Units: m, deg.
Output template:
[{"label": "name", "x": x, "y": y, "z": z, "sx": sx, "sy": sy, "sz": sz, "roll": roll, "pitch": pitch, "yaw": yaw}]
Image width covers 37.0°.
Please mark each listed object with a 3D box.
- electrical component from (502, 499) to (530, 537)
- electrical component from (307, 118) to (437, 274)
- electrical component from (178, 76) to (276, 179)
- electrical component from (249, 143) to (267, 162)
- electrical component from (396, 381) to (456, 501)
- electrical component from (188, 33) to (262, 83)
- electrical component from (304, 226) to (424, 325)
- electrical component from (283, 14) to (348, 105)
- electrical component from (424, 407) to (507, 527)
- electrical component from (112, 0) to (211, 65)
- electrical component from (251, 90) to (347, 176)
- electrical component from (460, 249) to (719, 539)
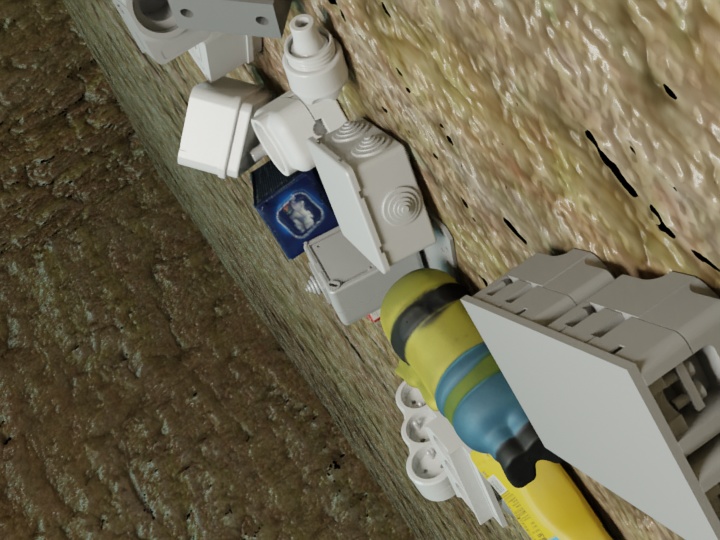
[{"label": "electrical component", "x": 0.162, "y": 0.219, "z": 0.979, "sx": 0.055, "sy": 0.045, "sz": 0.045, "roll": 44, "pitch": 164, "yaw": 53}, {"label": "electrical component", "x": 0.009, "y": -0.058, "z": 0.794, "sx": 0.099, "sy": 0.048, "sz": 0.099, "roll": 45, "pitch": 160, "yaw": 59}, {"label": "electrical component", "x": -0.124, "y": -0.136, "z": 1.020, "sx": 0.057, "sy": 0.078, "sz": 0.113, "roll": 16, "pitch": -162, "yaw": 3}, {"label": "electrical component", "x": -0.074, "y": -0.121, "z": 0.995, "sx": 0.035, "sy": 0.061, "sz": 0.035, "roll": 54, "pitch": 171, "yaw": 13}, {"label": "electrical component", "x": 0.080, "y": 0.186, "z": 1.156, "sx": 0.073, "sy": 0.052, "sz": 0.138, "roll": 59, "pitch": -163, "yaw": -46}, {"label": "electrical component", "x": -0.129, "y": -0.224, "z": 0.945, "sx": 0.078, "sy": 0.057, "sz": 0.113, "roll": 56, "pitch": 171, "yaw": 6}, {"label": "electrical component", "x": 0.000, "y": 0.000, "z": 0.901, "sx": 0.061, "sy": 0.096, "sz": 0.061, "roll": 59, "pitch": 174, "yaw": 38}, {"label": "electrical component", "x": -0.033, "y": -0.149, "z": 0.748, "sx": 0.043, "sy": 0.043, "sz": 0.062, "roll": 50, "pitch": 168, "yaw": 35}, {"label": "electrical component", "x": 0.115, "y": 0.181, "z": 1.037, "sx": 0.078, "sy": 0.063, "sz": 0.121, "roll": 47, "pitch": 167, "yaw": 47}, {"label": "electrical component", "x": -0.156, "y": -0.262, "z": 0.805, "sx": 0.060, "sy": 0.105, "sz": 0.186, "roll": 44, "pitch": 164, "yaw": 54}, {"label": "electrical component", "x": -0.051, "y": -0.117, "z": 0.895, "sx": 0.053, "sy": 0.059, "sz": 0.095, "roll": 60, "pitch": 170, "yaw": -18}, {"label": "electrical component", "x": 0.132, "y": 0.055, "z": 0.532, "sx": 0.105, "sy": 0.060, "sz": 0.186, "roll": 59, "pitch": 171, "yaw": -14}]
